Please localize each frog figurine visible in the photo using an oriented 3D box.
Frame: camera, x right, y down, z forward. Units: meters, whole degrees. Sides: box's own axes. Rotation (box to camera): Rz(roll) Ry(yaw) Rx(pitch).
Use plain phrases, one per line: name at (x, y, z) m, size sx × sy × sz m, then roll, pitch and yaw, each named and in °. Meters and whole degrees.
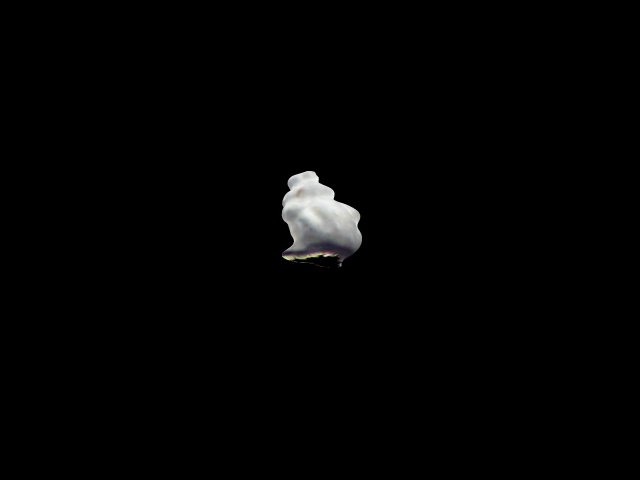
frog figurine at (0.003, -0.043, 0.850) m, size 0.137 × 0.161 × 0.121 m, roll 5°, pitch -16°, yaw -19°
